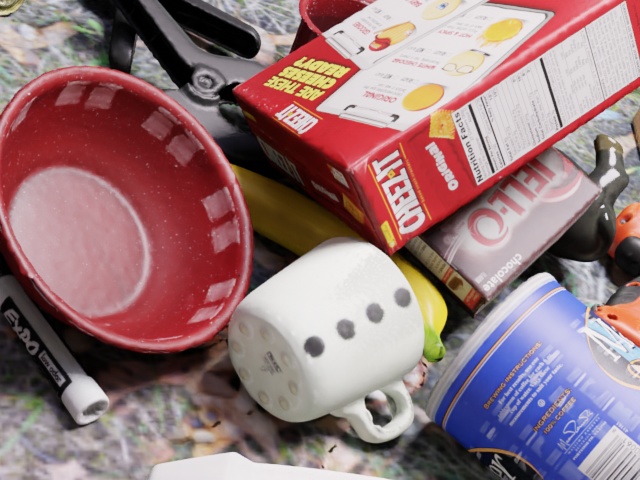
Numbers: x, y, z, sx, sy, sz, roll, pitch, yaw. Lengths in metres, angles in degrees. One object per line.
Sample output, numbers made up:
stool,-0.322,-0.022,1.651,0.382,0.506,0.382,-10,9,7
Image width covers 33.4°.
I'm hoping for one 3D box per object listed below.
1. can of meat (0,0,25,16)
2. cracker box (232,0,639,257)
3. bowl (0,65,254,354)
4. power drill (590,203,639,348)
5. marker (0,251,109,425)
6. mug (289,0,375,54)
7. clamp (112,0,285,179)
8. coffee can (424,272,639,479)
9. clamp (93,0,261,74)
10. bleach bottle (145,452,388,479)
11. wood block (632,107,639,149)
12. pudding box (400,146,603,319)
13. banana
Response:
can of meat,-0.266,-0.207,0.757,0.101,0.057,0.084,-2,42,-30
cracker box,0.077,-0.097,0.637,0.213,0.072,0.164,-34,33,-10
bowl,-0.113,-0.009,0.568,0.161,0.055,0.162,24,53,-36
power drill,0.252,0.062,0.699,0.184,0.057,0.187,32,36,17
marker,-0.147,0.045,0.546,0.020,0.020,0.121,-17,53,-40
mug,0.012,-0.133,0.787,0.093,0.082,0.117,-2,44,-29
clamp,-0.085,-0.105,0.723,0.209,0.036,0.164,18,54,-13
coffee can,0.140,0.100,0.558,0.140,0.103,0.102,41,41,21
clamp,-0.122,-0.184,0.816,0.120,0.039,0.171,-3,49,-31
bleach bottle,0.018,0.148,0.457,0.250,0.103,0.068,12,29,-4
wood block,0.323,-0.062,0.854,0.090,0.091,0.206,17,38,-7
pudding box,0.102,-0.021,0.657,0.113,0.039,0.090,-41,75,-19
banana,0.005,0.003,0.645,0.198,0.037,0.069,34,9,17
